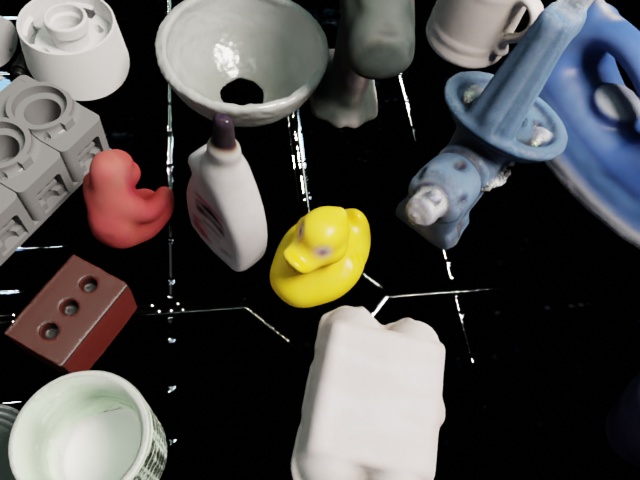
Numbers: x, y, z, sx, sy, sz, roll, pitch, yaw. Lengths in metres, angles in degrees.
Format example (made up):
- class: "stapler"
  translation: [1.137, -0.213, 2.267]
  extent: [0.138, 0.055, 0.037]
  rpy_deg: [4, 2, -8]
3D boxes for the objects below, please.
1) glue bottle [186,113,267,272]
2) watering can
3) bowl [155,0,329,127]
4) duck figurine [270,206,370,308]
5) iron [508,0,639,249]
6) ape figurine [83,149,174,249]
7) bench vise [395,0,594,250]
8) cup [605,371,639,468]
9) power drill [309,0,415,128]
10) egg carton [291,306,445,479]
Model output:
- class: "glue bottle"
  translation: [-0.075, -0.041, 0.451]
  extent: [0.078, 0.173, 0.037]
  rpy_deg: [41, 64, 14]
- class: "watering can"
  translation: [0.182, -0.295, 0.616]
  extent: [0.172, 0.194, 0.101]
  rpy_deg: [38, 63, 13]
- class: "bowl"
  translation: [-0.077, -0.172, 0.579]
  extent: [0.167, 0.075, 0.167]
  rpy_deg: [4, 61, -6]
- class: "duck figurine"
  translation: [0.004, 0.002, 0.489]
  extent: [0.077, 0.086, 0.105]
  rpy_deg: [43, 64, 15]
- class: "iron"
  translation: [0.300, -0.130, 0.573]
  extent: [0.119, 0.141, 0.258]
  rpy_deg: [-15, 65, -16]
- class: "ape figurine"
  translation: [-0.168, -0.041, 0.484]
  extent: [0.077, 0.092, 0.076]
  rpy_deg: [31, 62, 9]
- class: "bench vise"
  translation: [0.158, -0.094, 0.487]
  extent: [0.121, 0.220, 0.207]
  rpy_deg: [22, 61, 4]
- class: "cup"
  translation: [0.276, 0.134, 0.451]
  extent: [0.091, 0.095, 0.118]
  rpy_deg: [36, 63, 12]
- class: "power drill"
  translation: [0.035, -0.221, 0.546]
  extent: [0.076, 0.208, 0.229]
  rpy_deg: [-1, 62, -9]
- class: "egg carton"
  translation: [0.040, 0.126, 0.436]
  extent: [0.107, 0.069, 0.150]
  rpy_deg: [12, 60, -1]
